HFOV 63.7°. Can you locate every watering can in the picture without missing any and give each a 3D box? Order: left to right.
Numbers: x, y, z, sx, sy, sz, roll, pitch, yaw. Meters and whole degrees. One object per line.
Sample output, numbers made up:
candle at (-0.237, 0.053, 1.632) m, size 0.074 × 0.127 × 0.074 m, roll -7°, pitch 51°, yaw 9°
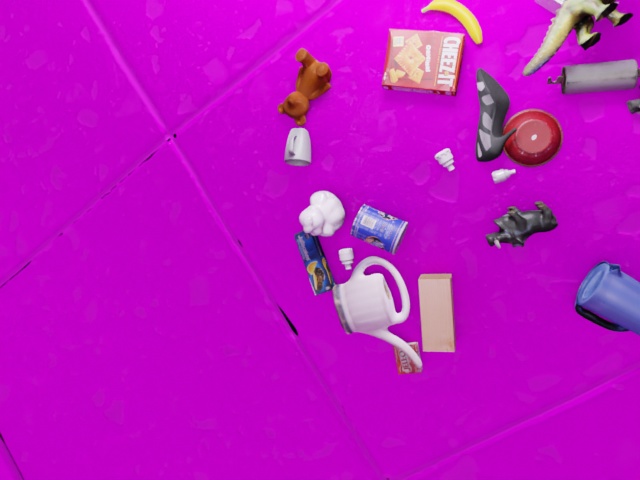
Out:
watering can at (0.163, 0.226, 1.521) m, size 0.223 × 0.104 × 0.349 m, roll -17°, pitch 85°, yaw 18°

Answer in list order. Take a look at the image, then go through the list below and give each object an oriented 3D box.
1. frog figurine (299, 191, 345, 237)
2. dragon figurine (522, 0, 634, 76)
frog figurine at (0.005, -0.077, 1.527) m, size 0.122 × 0.160 × 0.137 m, roll -4°, pitch 93°, yaw 16°
dragon figurine at (0.627, -0.608, 1.270) m, size 0.407 × 0.121 × 0.246 m, roll -32°, pitch 67°, yaw 14°
